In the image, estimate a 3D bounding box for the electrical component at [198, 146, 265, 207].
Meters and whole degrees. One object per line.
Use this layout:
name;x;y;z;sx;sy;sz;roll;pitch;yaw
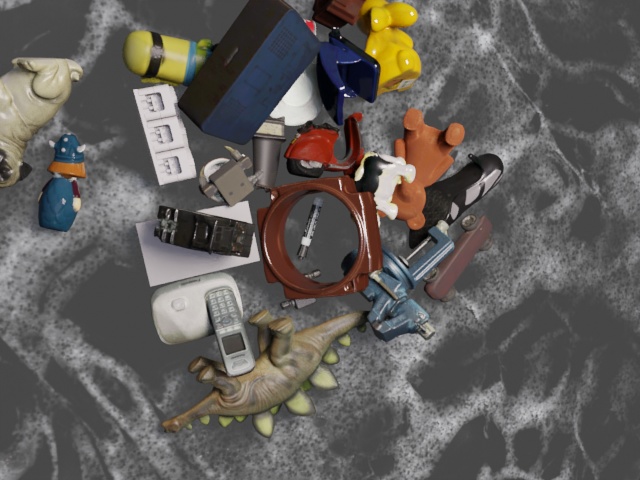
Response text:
electrical component;-0.151;-0.104;0.891;0.102;0.045;0.078;-45;137;-7

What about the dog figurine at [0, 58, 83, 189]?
dog figurine;-0.447;-0.179;0.822;0.172;0.121;0.190;-6;111;-15

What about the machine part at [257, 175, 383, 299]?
machine part;-0.002;-0.003;0.926;0.202;0.087;0.200;-7;91;20

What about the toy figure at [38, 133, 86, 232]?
toy figure;-0.409;-0.091;0.854;0.064;0.058;0.154;13;85;-26

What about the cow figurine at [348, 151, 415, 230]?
cow figurine;0.093;-0.077;0.971;0.098;0.068;0.167;11;118;-25

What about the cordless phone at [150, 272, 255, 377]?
cordless phone;-0.190;0.152;0.883;0.147;0.088;0.184;-14;57;-18

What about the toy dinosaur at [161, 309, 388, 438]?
toy dinosaur;-0.065;0.225;0.979;0.471;0.105;0.198;-31;113;-11

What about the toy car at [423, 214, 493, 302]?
toy car;0.281;0.035;1.101;0.089;0.053;0.202;43;80;-33

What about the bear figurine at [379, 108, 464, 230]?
bear figurine;0.178;-0.127;1.018;0.120;0.132;0.196;24;82;7

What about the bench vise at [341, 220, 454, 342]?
bench vise;0.164;0.063;0.988;0.240;0.224;0.128;-42;141;-8

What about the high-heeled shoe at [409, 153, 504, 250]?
high-heeled shoe;0.280;-0.075;1.100;0.145;0.086;0.248;20;109;-50

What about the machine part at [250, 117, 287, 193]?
machine part;-0.097;-0.154;0.965;0.084;0.039;0.138;-1;93;-26

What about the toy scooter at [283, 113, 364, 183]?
toy scooter;0.025;-0.174;0.985;0.184;0.075;0.135;7;93;-23

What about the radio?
radio;-0.108;-0.267;0.862;0.229;0.131;0.073;-49;69;13

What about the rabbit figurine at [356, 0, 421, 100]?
rabbit figurine;0.109;-0.362;0.971;0.122;0.162;0.173;-15;82;-5

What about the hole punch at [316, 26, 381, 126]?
hole punch;0.032;-0.276;0.929;0.092;0.142;0.116;-43;72;-13

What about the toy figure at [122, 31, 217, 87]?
toy figure;-0.227;-0.294;0.880;0.180;0.089;0.082;10;86;-17

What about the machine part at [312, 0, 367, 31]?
machine part;0.052;-0.447;0.923;0.056;0.179;0.179;22;87;-23

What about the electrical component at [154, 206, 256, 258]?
electrical component;-0.170;-0.011;0.835;0.134;0.115;0.058;10;94;-63

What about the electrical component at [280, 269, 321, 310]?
electrical component;-0.036;0.094;1.014;0.094;0.021;0.063;-22;101;-15
